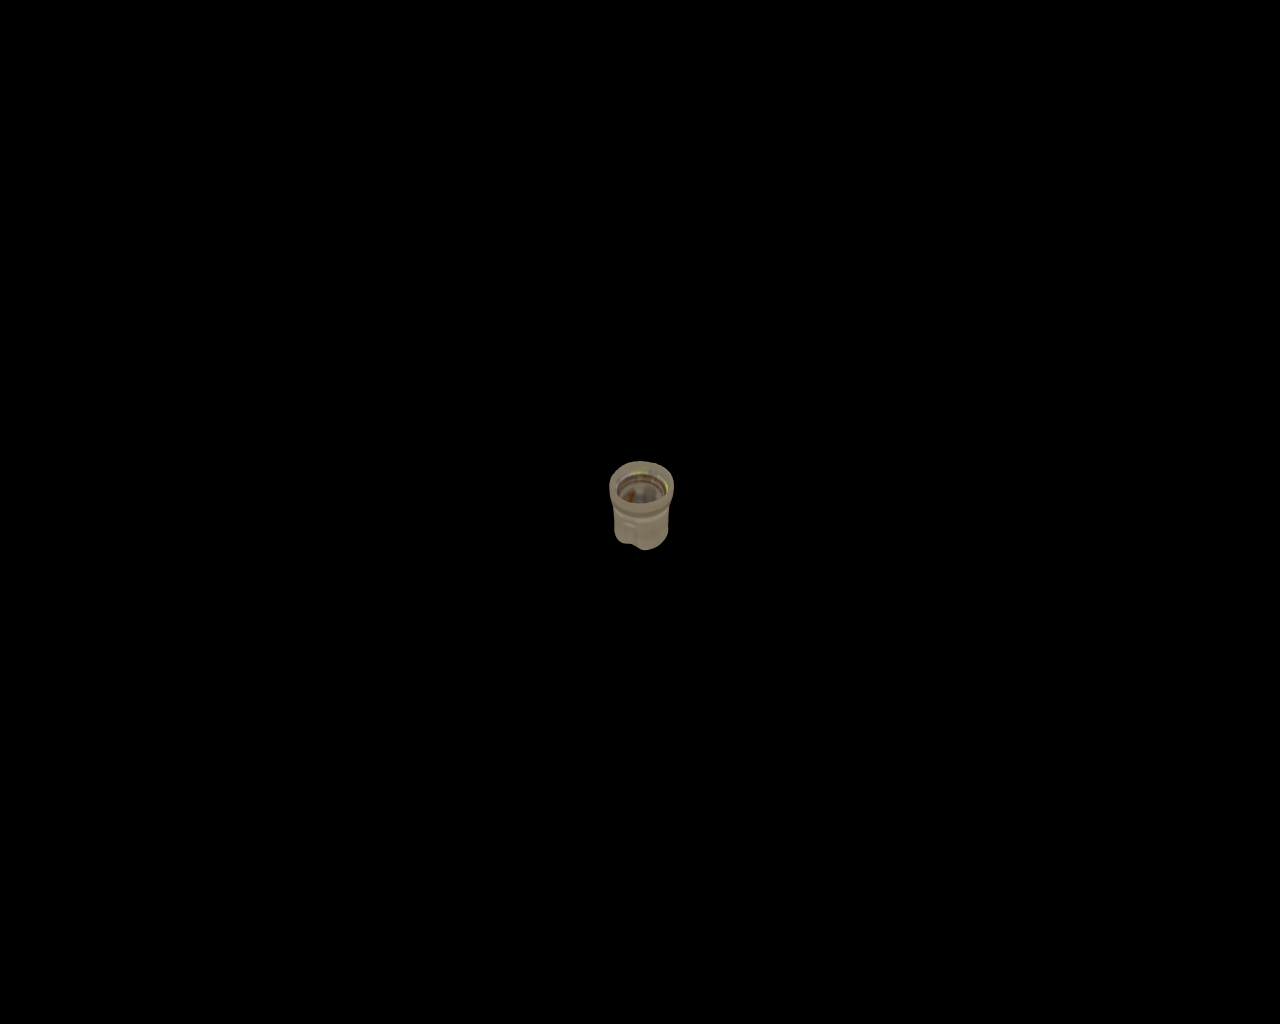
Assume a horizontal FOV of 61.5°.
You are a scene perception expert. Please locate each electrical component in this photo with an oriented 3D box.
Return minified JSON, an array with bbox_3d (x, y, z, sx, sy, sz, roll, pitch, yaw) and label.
[{"bbox_3d":[0.001,-0.003,0.650,0.040,0.040,0.046,0,-45,0],"label":"electrical component"}]
